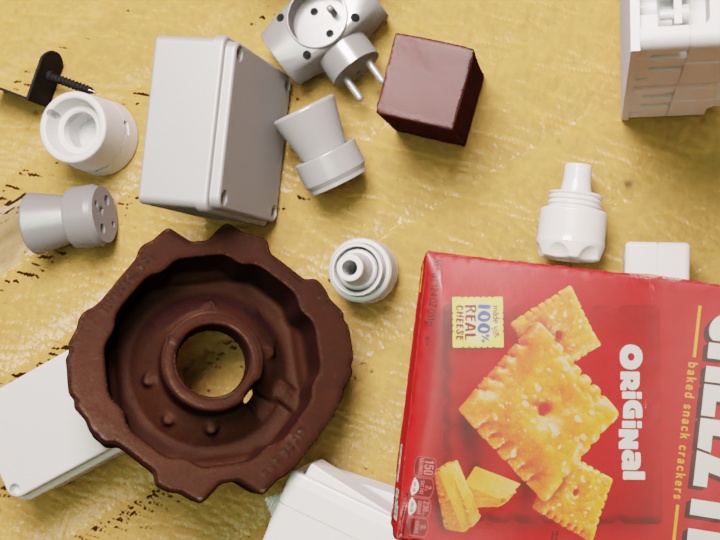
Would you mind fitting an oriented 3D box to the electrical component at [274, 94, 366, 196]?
[{"bbox_3d":[-0.026,-0.083,0.718,0.045,0.045,0.055,-24,99,10],"label":"electrical component"}]

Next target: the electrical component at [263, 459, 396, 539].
[{"bbox_3d":[-0.016,0.161,0.701,0.096,0.062,0.061,23,92,13],"label":"electrical component"}]

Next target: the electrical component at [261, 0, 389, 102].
[{"bbox_3d":[-0.014,-0.151,0.724,0.077,0.044,0.079,-36,81,9],"label":"electrical component"}]

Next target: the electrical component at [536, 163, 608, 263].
[{"bbox_3d":[0.137,-0.037,0.687,0.043,0.043,0.062,6,87,13],"label":"electrical component"}]

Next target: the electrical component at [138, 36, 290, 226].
[{"bbox_3d":[-0.093,-0.088,0.706,0.056,0.109,0.108,6,89,16],"label":"electrical component"}]

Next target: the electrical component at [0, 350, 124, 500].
[{"bbox_3d":[-0.199,0.101,0.746,0.113,0.057,0.078,-29,82,10],"label":"electrical component"}]

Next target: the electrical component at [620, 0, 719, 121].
[{"bbox_3d":[0.181,-0.155,0.609,0.060,0.186,0.105,-1,87,12],"label":"electrical component"}]

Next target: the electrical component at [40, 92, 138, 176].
[{"bbox_3d":[-0.192,-0.097,0.759,0.055,0.047,0.055,-1,87,12],"label":"electrical component"}]

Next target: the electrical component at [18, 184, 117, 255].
[{"bbox_3d":[-0.206,-0.036,0.760,0.055,0.045,0.045,-7,86,12],"label":"electrical component"}]

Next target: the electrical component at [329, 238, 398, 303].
[{"bbox_3d":[0.000,0.000,0.705,0.043,0.062,0.043,-1,87,12],"label":"electrical component"}]

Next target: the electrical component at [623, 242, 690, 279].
[{"bbox_3d":[0.165,0.025,0.675,0.076,0.047,0.083,2,88,12],"label":"electrical component"}]
